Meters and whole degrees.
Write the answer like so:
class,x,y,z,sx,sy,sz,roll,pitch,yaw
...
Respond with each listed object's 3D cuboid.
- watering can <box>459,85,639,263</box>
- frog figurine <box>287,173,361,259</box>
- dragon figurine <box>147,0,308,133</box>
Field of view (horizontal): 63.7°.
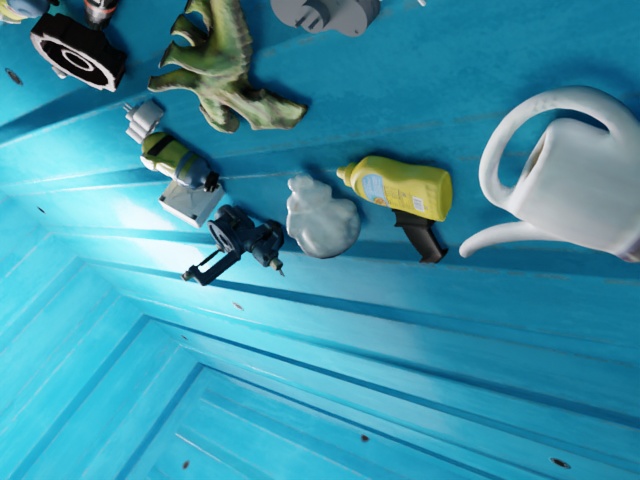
class,x,y,z,sx,sy,sz,roll,pitch,yaw
watering can,0.303,-0.042,0.643,0.225,0.106,0.340,25,150,15
frog figurine,0.003,-0.048,0.960,0.137,0.126,0.156,-9,129,8
dragon figurine,-0.121,-0.261,0.803,0.241,0.124,0.408,28,160,-27
